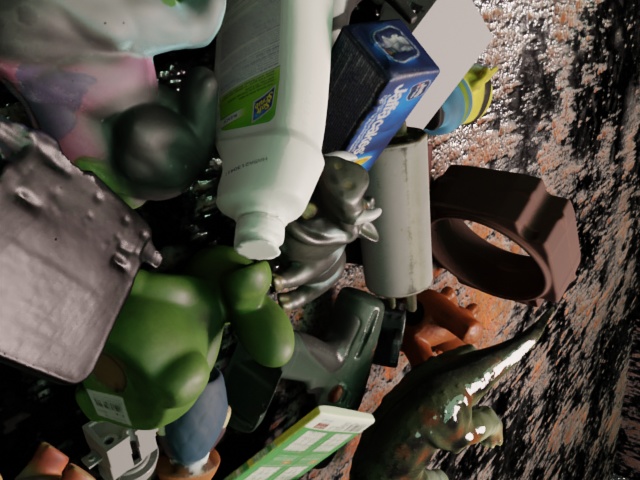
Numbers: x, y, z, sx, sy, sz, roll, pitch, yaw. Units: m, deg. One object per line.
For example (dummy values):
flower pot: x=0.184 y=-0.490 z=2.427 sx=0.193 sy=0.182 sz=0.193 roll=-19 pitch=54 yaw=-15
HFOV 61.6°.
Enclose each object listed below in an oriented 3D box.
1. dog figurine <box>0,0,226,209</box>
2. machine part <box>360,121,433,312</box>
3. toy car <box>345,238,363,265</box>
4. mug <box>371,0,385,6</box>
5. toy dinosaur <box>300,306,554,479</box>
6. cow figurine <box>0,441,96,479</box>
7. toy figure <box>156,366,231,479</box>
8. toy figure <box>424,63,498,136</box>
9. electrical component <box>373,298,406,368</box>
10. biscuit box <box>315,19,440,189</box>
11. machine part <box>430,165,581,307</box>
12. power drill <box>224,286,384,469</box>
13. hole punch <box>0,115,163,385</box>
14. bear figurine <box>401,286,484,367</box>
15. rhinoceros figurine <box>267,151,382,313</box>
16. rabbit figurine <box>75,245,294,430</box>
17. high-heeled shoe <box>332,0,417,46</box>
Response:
dog figurine: x=-0.175 y=-0.113 z=0.311 sx=0.219 sy=0.109 sz=0.191 roll=-4 pitch=106 yaw=-44
machine part: x=0.076 y=-0.029 z=0.564 sx=0.079 sy=0.079 sz=0.242 roll=-33 pitch=125 yaw=-40
toy car: x=0.049 y=0.001 z=0.638 sx=0.202 sy=0.053 sz=0.089 roll=5 pitch=104 yaw=-42
mug: x=0.103 y=-0.295 z=0.608 sx=0.107 sy=0.081 sz=0.109 roll=-33 pitch=130 yaw=-26
toy dinosaur: x=0.114 y=0.219 z=0.619 sx=0.192 sy=0.131 sz=0.404 roll=24 pitch=99 yaw=-54
cow figurine: x=-0.212 y=0.217 z=0.377 sx=0.127 sy=0.086 sz=0.194 roll=-58 pitch=138 yaw=-30
toy figure: x=-0.118 y=0.191 z=0.495 sx=0.058 sy=0.064 sz=0.154 roll=-69 pitch=168 yaw=-77
toy figure: x=0.168 y=-0.182 z=0.709 sx=0.180 sy=0.082 sz=0.089 roll=-41 pitch=148 yaw=-45
electrical component: x=0.082 y=0.122 z=0.681 sx=0.119 sy=0.048 sz=0.074 roll=-32 pitch=129 yaw=-73
biscuit box: x=0.020 y=-0.094 z=0.476 sx=0.059 sy=0.063 sz=0.202 roll=-22 pitch=161 yaw=-34
machine part: x=0.245 y=-0.002 z=0.752 sx=0.087 sy=0.202 sz=0.200 roll=-54 pitch=136 yaw=-22
power drill: x=-0.016 y=0.160 z=0.588 sx=0.207 sy=0.086 sz=0.232 roll=18 pitch=95 yaw=-46
hole punch: x=-0.175 y=0.009 z=0.311 sx=0.142 sy=0.092 sz=0.116 roll=52 pitch=51 yaw=-48
bear figurine: x=0.194 y=0.145 z=0.801 sx=0.120 sy=0.132 sz=0.195 roll=-49 pitch=136 yaw=10
rhinoceros figurine: x=-0.001 y=-0.001 z=0.473 sx=0.112 sy=0.073 sz=0.190 roll=-16 pitch=157 yaw=-14
rabbit figurine: x=-0.101 y=0.051 z=0.424 sx=0.170 sy=0.159 sz=0.121 roll=-48 pitch=124 yaw=-51
high-heeled shoe: x=-0.024 y=-0.197 z=0.507 sx=0.249 sy=0.145 sz=0.086 roll=-41 pitch=172 yaw=-5
